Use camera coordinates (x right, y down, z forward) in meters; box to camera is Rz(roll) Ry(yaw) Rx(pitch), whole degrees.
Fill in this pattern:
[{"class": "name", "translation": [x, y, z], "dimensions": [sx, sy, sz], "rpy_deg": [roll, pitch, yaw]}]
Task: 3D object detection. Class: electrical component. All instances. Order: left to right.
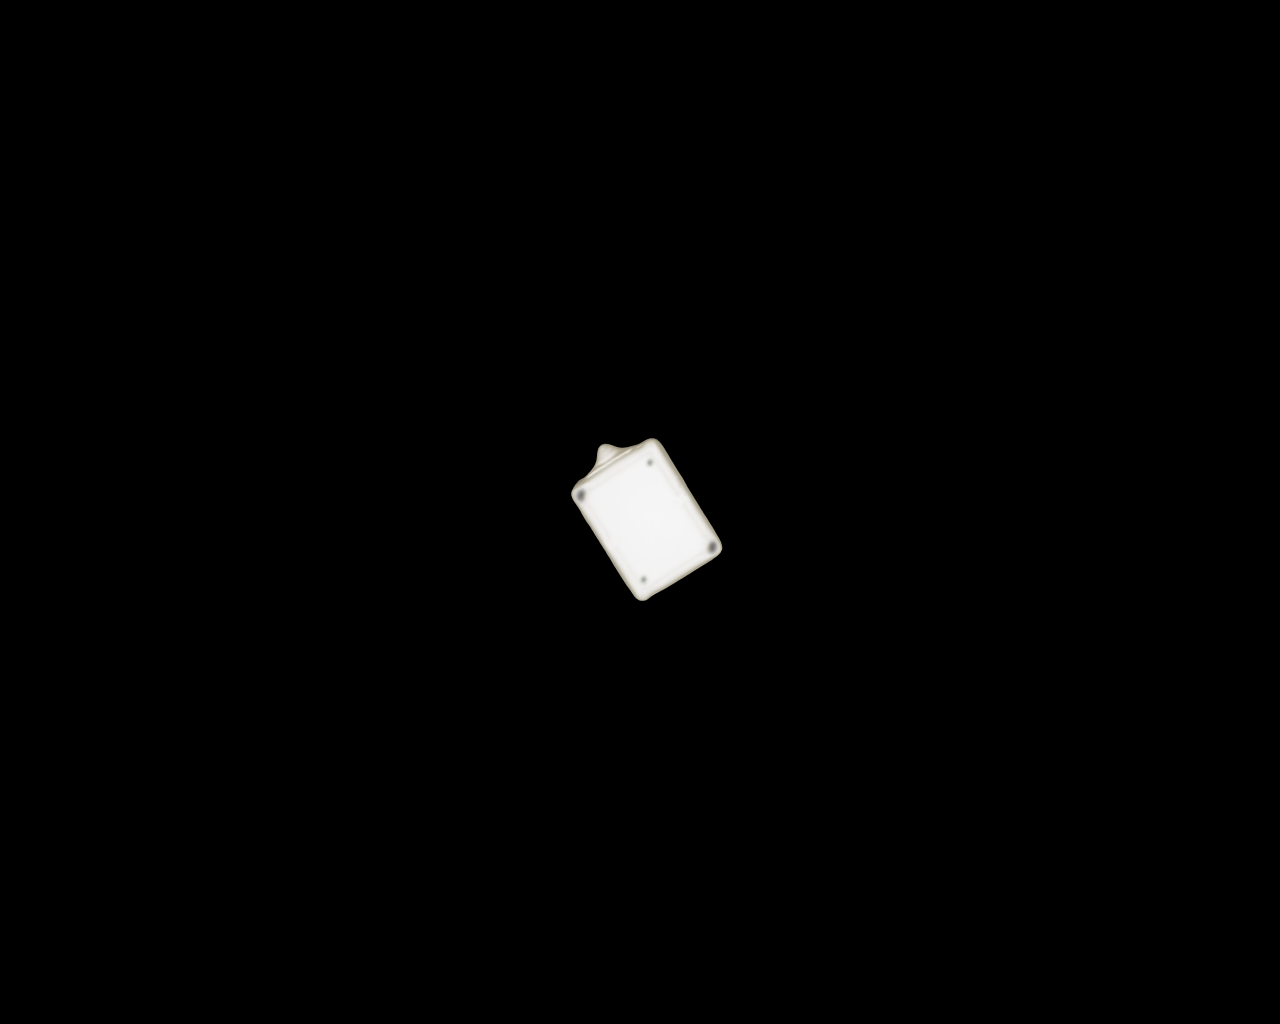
[{"class": "electrical component", "translation": [0.001, -0.003, 0.650], "dimensions": [0.062, 0.096, 0.061], "rpy_deg": [-32, 4, 2]}]
